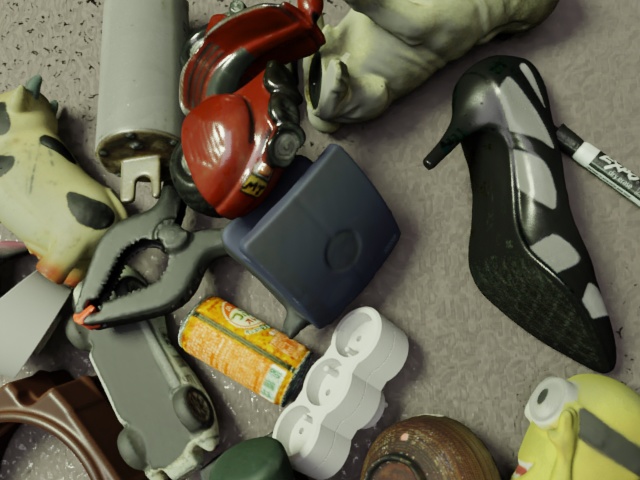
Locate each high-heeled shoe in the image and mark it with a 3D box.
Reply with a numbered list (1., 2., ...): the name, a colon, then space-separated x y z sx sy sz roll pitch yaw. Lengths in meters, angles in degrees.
1. high-heeled shoe: 0.181 -0.027 0.431 0.145 0.086 0.248 -41 97 -24

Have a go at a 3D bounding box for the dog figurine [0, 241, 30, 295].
1. dog figurine: -0.397 -0.004 0.517 0.219 0.108 0.191 -7 81 7

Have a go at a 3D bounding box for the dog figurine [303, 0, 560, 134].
1. dog figurine: 0.090 -0.162 0.443 0.190 0.172 0.121 0 58 -17

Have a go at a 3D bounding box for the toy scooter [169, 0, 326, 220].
1. toy scooter: -0.048 -0.110 0.395 0.135 0.075 0.184 -22 62 30

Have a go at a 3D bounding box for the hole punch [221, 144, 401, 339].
1. hole punch: -0.001 -0.001 0.420 0.115 0.092 0.142 43 75 -12

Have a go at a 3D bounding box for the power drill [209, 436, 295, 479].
1. power drill: 0.020 0.248 0.361 0.207 0.086 0.231 -7 103 41

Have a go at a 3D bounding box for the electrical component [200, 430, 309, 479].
1. electrical component: -0.068 0.215 0.459 0.119 0.047 0.075 -26 80 7

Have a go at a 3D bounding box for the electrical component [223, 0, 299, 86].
1. electrical component: -0.061 -0.162 0.488 0.078 0.045 0.102 -1 85 13

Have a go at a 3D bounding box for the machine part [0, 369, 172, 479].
1. machine part: -0.244 0.235 0.474 0.201 0.087 0.201 -41 79 4

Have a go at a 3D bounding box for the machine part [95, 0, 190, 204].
1. machine part: -0.149 -0.139 0.465 0.079 0.079 0.243 -12 64 10

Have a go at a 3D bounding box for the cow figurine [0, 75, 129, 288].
1. cow figurine: -0.260 -0.063 0.496 0.195 0.085 0.127 42 74 3

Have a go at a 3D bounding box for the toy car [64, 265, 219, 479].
1. toy car: -0.158 0.113 0.475 0.073 0.056 0.202 -35 73 6

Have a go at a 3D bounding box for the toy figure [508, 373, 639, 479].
1. toy figure: 0.182 0.186 0.394 0.089 0.082 0.180 19 82 -7
